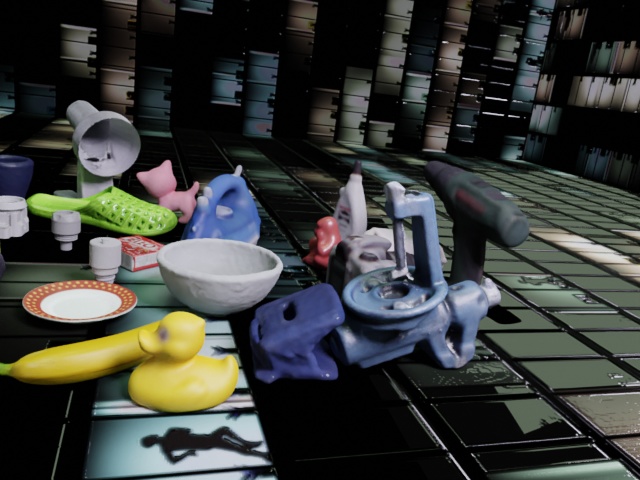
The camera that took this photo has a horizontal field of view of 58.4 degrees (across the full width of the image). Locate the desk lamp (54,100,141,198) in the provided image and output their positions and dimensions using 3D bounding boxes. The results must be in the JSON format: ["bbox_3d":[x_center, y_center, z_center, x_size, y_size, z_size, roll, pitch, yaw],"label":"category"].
[{"bbox_3d":[-0.451,-0.161,1.134,0.118,0.213,0.202,-8,22,-43],"label":"desk lamp"}]

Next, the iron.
[{"bbox_3d":[-0.177,-0.045,0.985,0.118,0.141,0.258,9,16,7],"label":"iron"}]

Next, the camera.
[{"bbox_3d":[0.095,0.047,0.861,0.137,0.101,0.142,-1,18,-26],"label":"camera"}]

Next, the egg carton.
[{"bbox_3d":[0.144,0.024,1.023,0.150,0.069,0.107,4,16,-11],"label":"egg carton"}]

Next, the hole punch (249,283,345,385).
[{"bbox_3d":[-0.028,0.099,0.640,0.101,0.091,0.108,4,16,-12],"label":"hole punch"}]

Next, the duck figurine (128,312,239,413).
[{"bbox_3d":[-0.130,0.112,0.556,0.104,0.086,0.077,5,16,-10],"label":"duck figurine"}]

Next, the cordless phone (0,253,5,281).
[{"bbox_3d":[-0.466,-0.021,0.687,0.148,0.185,0.094,3,16,-15],"label":"cordless phone"}]

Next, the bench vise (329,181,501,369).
[{"bbox_3d":[0.116,0.040,0.678,0.208,0.220,0.121,-5,20,-38],"label":"bench vise"}]

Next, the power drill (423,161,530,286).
[{"bbox_3d":[0.222,-0.005,0.907,0.076,0.208,0.228,-2,18,-28],"label":"power drill"}]

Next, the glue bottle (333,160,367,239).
[{"bbox_3d":[0.063,-0.073,1.138,0.037,0.173,0.077,-8,22,-44],"label":"glue bottle"}]

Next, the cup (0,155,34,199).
[{"bbox_3d":[-0.605,-0.115,1.120,0.092,0.095,0.117,5,16,-8],"label":"cup"}]

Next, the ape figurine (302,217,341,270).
[{"bbox_3d":[0.009,0.004,0.992,0.076,0.092,0.078,9,16,6],"label":"ape figurine"}]

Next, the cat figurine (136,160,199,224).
[{"bbox_3d":[-0.306,-0.102,1.170,0.127,0.118,0.067,9,16,7],"label":"cat figurine"}]

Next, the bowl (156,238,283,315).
[{"bbox_3d":[-0.137,0.056,0.773,0.167,0.075,0.167,7,16,-2],"label":"bowl"}]
